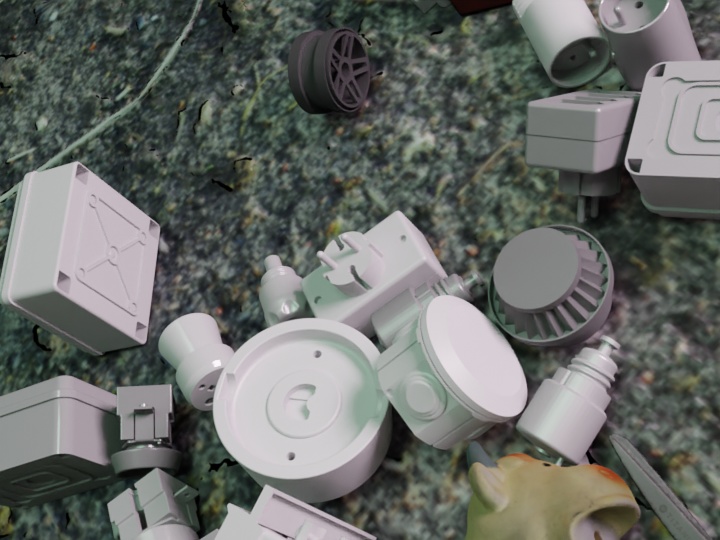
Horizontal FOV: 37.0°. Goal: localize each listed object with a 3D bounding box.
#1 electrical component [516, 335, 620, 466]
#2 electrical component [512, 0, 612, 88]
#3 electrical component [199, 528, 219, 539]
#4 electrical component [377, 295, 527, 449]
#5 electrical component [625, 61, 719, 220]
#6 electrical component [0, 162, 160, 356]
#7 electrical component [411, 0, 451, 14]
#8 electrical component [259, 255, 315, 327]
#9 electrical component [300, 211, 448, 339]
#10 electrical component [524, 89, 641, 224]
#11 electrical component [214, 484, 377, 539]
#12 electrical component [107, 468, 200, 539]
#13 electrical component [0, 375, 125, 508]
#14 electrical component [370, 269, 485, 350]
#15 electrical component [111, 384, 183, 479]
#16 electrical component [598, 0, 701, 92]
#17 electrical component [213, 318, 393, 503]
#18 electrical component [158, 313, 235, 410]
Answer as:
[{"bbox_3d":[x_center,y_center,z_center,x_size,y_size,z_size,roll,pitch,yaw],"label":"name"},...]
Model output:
[{"bbox_3d":[0.120,0.072,0.600,0.040,0.040,0.078,28,82,39],"label":"electrical component"},{"bbox_3d":[0.132,-0.165,0.719,0.043,0.043,0.081,-30,53,15],"label":"electrical component"},{"bbox_3d":[-0.077,0.187,0.641,0.042,0.081,0.063,-35,80,13],"label":"electrical component"},{"bbox_3d":[0.054,0.059,0.620,0.051,0.080,0.080,-41,48,30],"label":"electrical component"},{"bbox_3d":[0.216,-0.071,0.607,0.113,0.057,0.078,6,69,34],"label":"electrical component"},{"bbox_3d":[-0.206,-0.007,0.803,0.056,0.109,0.108,-12,59,23],"label":"electrical component"},{"bbox_3d":[0.039,-0.231,0.805,0.048,0.055,0.066,-42,51,6],"label":"electrical component"},{"bbox_3d":[-0.053,0.015,0.744,0.035,0.035,0.061,-34,50,12],"label":"electrical component"},{"bbox_3d":[0.000,0.000,0.691,0.083,0.076,0.047,-36,52,11],"label":"electrical component"},{"bbox_3d":[0.139,-0.066,0.648,0.047,0.083,0.075,12,110,36],"label":"electrical component"},{"bbox_3d":[-0.027,0.173,0.585,0.063,0.121,0.078,20,77,35],"label":"electrical component"},{"bbox_3d":[-0.132,0.169,0.703,0.066,0.048,0.055,-37,44,10],"label":"electrical component"},{"bbox_3d":[-0.226,0.124,0.764,0.113,0.078,0.057,-19,59,22],"label":"electrical component"},{"bbox_3d":[0.043,0.027,0.673,0.078,0.040,0.040,-36,52,10],"label":"electrical component"},{"bbox_3d":[-0.146,0.112,0.736,0.048,0.066,0.055,-2,68,-7],"label":"electrical component"},{"bbox_3d":[0.178,-0.156,0.663,0.043,0.077,0.079,-14,59,26],"label":"electrical component"},{"bbox_3d":[-0.031,0.091,0.665,0.108,0.060,0.108,-5,55,8],"label":"electrical component"},{"bbox_3d":[-0.109,0.064,0.745,0.045,0.045,0.055,-42,51,5],"label":"electrical component"}]
